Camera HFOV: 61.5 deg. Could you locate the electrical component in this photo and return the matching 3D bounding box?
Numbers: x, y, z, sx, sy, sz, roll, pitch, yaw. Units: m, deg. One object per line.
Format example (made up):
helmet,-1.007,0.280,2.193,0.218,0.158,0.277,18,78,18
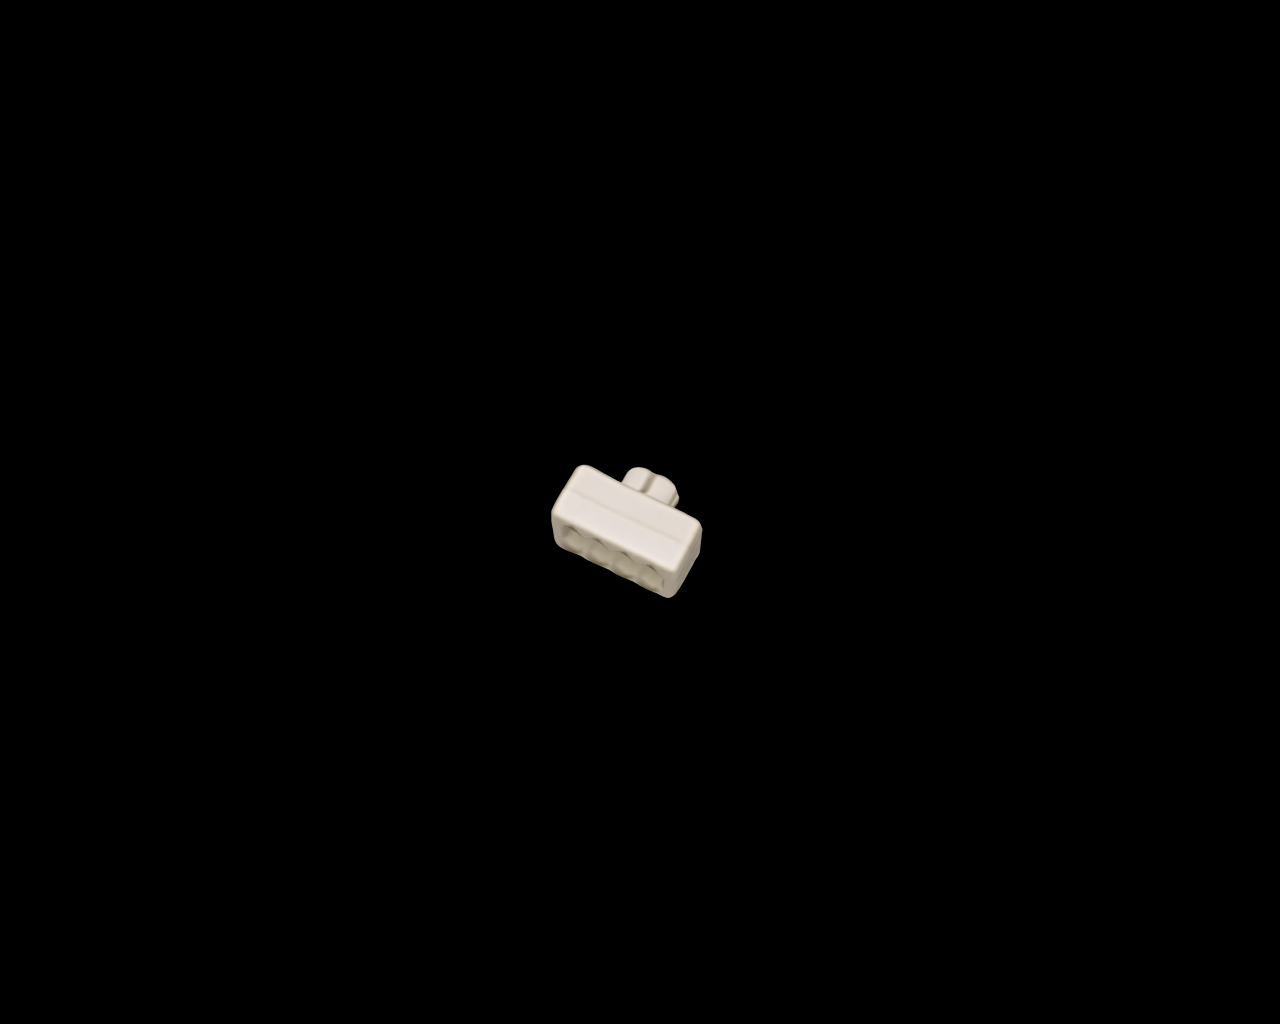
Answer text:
electrical component,0.001,-0.003,0.650,0.083,0.076,0.047,26,-20,11
